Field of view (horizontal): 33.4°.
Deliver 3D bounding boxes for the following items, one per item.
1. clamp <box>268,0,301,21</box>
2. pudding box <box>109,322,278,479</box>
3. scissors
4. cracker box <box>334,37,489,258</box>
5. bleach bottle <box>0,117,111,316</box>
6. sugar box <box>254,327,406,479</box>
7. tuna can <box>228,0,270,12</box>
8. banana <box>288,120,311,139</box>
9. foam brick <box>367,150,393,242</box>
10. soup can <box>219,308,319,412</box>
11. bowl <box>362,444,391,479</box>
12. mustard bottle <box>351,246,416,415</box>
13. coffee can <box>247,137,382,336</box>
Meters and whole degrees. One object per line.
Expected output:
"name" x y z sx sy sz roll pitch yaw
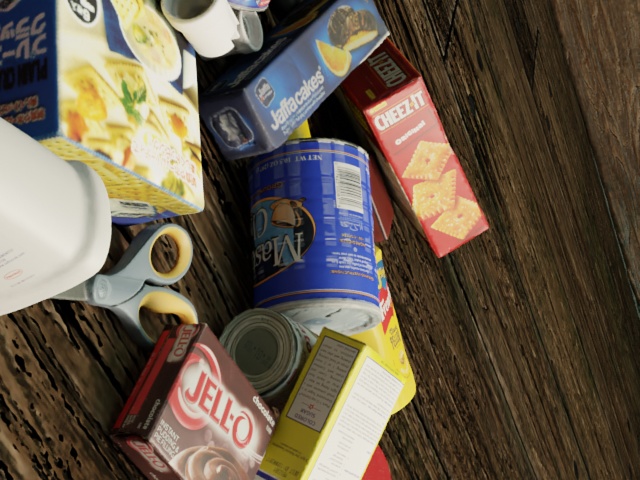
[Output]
"clamp" -0.052 -0.255 0.963 0.209 0.036 0.164 34 37 -55
"pudding box" -0.079 0.122 0.695 0.113 0.039 0.090 61 40 -39
"scissors" -0.131 0.014 0.659 0.201 0.016 0.096 40 53 -56
"cracker box" 0.081 -0.109 1.090 0.213 0.072 0.164 59 0 -41
"bleach bottle" -0.195 -0.045 0.425 0.250 0.103 0.068 45 28 -55
"sugar box" -0.003 0.161 0.776 0.176 0.048 0.093 -61 147 -10
"tuna can" -0.073 -0.215 0.834 0.086 0.034 0.086 23 28 -13
"banana" -0.023 -0.095 0.960 0.069 0.037 0.198 -9 88 -68
"foam brick" 0.035 -0.040 1.059 0.053 0.051 0.078 -70 143 -55
"soup can" -0.028 0.096 0.813 0.102 0.069 0.068 38 45 -59
"bowl" 0.021 0.216 0.895 0.162 0.055 0.162 -11 90 -69
"mustard bottle" 0.041 0.065 1.011 0.096 0.058 0.191 -33 110 -68
"coffee can" -0.006 0.001 0.868 0.102 0.103 0.140 33 49 -61
